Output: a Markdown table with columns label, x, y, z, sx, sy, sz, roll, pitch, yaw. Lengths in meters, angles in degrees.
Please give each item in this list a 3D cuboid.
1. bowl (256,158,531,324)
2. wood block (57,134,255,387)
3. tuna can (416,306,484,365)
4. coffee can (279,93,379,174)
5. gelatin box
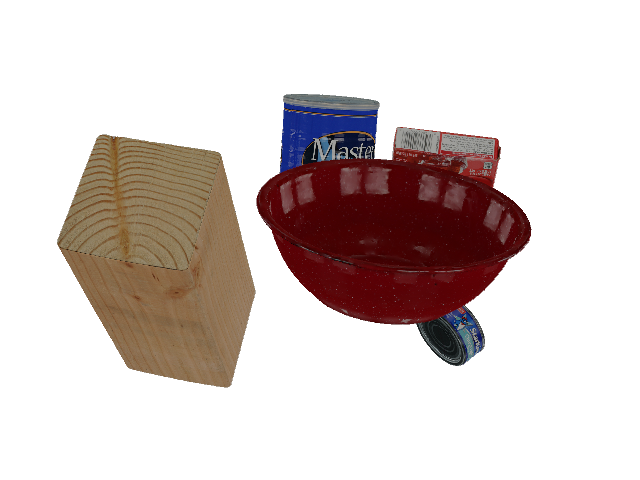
| label | x | y | z | sx | sy | sz | roll | pitch | yaw |
| --- | --- | --- | --- | --- | --- | --- | --- | --- | --- |
| bowl | 0.041 | 0.005 | 0.637 | 0.162 | 0.055 | 0.162 | 4 | 25 | -2 |
| wood block | -0.110 | 0.023 | 0.777 | 0.090 | 0.090 | 0.206 | 10 | -27 | 9 |
| tuna can | 0.153 | 0.106 | 1.268 | 0.033 | 0.086 | 0.086 | -35 | 15 | -23 |
| coffee can | 0.007 | -0.083 | 1.148 | 0.103 | 0.140 | 0.103 | 4 | 12 | -1 |
| gelatin box | 0.105 | -0.058 | 0.913 | 0.089 | 0.030 | 0.073 | 8 | -38 | 5 |
